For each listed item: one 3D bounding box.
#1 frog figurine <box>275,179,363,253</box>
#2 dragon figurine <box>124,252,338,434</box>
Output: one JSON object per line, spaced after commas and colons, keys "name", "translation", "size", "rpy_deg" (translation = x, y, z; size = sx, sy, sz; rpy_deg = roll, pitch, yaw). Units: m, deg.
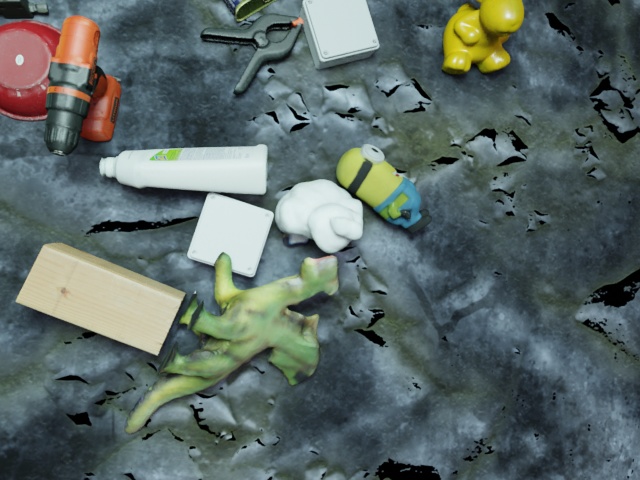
{"name": "frog figurine", "translation": [0.002, -0.041, 0.807], "size": [0.137, 0.159, 0.123], "rpy_deg": [5, 86, -11]}
{"name": "dragon figurine", "translation": [-0.108, 0.172, 0.795], "size": [0.241, 0.124, 0.405], "rpy_deg": [26, 108, -21]}
